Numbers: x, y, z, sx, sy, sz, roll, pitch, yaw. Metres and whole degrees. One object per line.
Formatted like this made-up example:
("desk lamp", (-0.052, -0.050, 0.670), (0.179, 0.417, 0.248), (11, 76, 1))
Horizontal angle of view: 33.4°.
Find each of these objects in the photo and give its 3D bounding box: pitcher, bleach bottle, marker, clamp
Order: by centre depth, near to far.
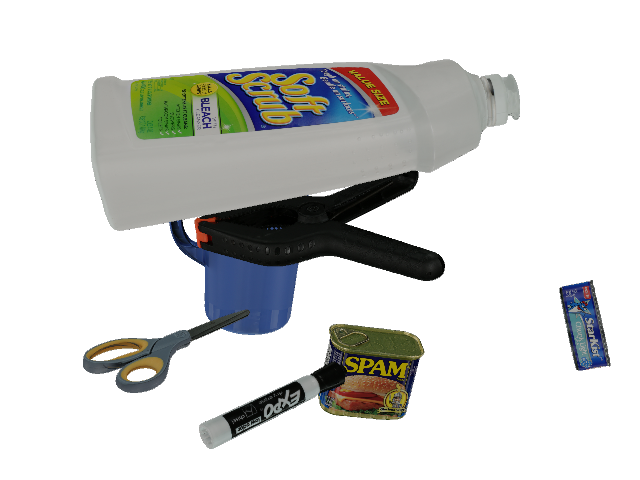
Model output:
("bleach bottle", (-0.008, -0.071, 0.644), (0.250, 0.068, 0.102), (-10, 41, -2))
("marker", (-0.030, 0.115, 0.757), (0.120, 0.020, 0.020), (-22, 12, -31))
("clamp", (-0.001, -0.018, 0.922), (0.210, 0.036, 0.164), (0, 32, 4))
("pitcher", (-0.091, -0.014, 1.285), (0.149, 0.243, 0.144), (19, 27, 28))

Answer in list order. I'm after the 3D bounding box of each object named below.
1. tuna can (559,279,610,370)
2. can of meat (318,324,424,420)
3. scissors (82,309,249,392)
("tuna can", (0.259, 0.084, 1.046), (0.034, 0.086, 0.086), (-12, -3, 13))
("can of meat", (0.052, 0.143, 1.152), (0.102, 0.084, 0.057), (8, 22, -10))
("scissors", (-0.145, 0.115, 1.116), (0.201, 0.016, 0.096), (-11, 31, -27))
